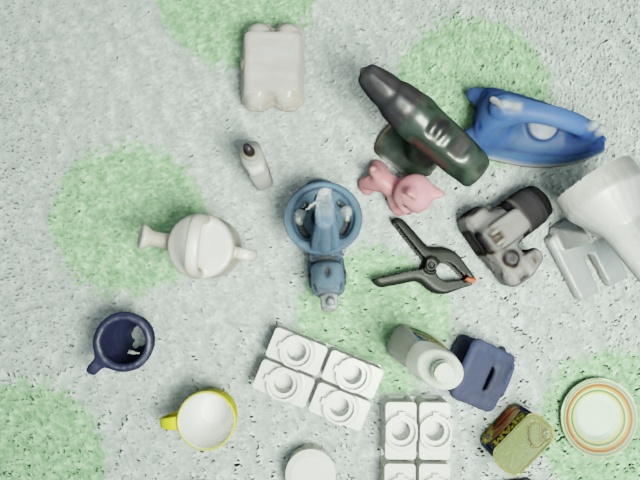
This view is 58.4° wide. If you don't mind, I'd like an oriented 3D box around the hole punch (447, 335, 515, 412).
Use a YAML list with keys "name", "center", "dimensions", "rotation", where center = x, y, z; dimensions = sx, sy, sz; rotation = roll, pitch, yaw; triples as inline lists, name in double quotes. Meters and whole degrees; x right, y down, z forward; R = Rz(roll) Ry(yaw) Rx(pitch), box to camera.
- name: "hole punch"
  center: [0.260, 0.215, 0.925]
  dimensions: [0.101, 0.091, 0.109]
  rotation: [24, 87, 0]

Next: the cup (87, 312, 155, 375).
- name: "cup"
  center: [-0.309, 0.166, 0.910]
  dimensions: [0.118, 0.095, 0.092]
  rotation: [-42, 89, -3]

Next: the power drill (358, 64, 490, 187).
- name: "power drill"
  center: [0.144, -0.162, 0.881]
  dimensions: [0.229, 0.208, 0.076]
  rotation: [36, 87, 1]

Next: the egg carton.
- name: "egg carton"
  center: [-0.078, -0.286, 0.950]
  dimensions: [0.107, 0.069, 0.150]
  rotation: [0, 87, -1]

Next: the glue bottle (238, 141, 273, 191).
- name: "glue bottle"
  center: [-0.103, -0.125, 0.890]
  dimensions: [0.037, 0.173, 0.078]
  rotation: [-23, 88, -2]

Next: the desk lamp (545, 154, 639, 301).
- name: "desk lamp"
  center: [0.440, -0.013, 0.879]
  dimensions: [0.118, 0.213, 0.203]
  rotation: [-28, 88, -2]

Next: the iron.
- name: "iron"
  center: [0.364, -0.185, 0.921]
  dimensions: [0.258, 0.141, 0.119]
  rotation: [11, 87, -1]

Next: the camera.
- name: "camera"
  center: [0.320, -0.015, 0.933]
  dimensions: [0.137, 0.100, 0.143]
  rotation: [-36, 89, -3]

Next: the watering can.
- name: "watering can"
  center: [-0.187, 0.011, 0.871]
  dimensions: [0.173, 0.194, 0.101]
  rotation: [-12, 88, -2]

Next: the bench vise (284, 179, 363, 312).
- name: "bench vise"
  center: [0.019, -0.001, 0.864]
  dimensions: [0.121, 0.219, 0.207]
  rotation: [-22, 88, -2]

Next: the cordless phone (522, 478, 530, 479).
- name: "cordless phone"
  center: [0.306, 0.442, 0.869]
  dimensions: [0.147, 0.185, 0.094]
  rotation: [-10, 87, -2]

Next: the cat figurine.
- name: "cat figurine"
  center: [0.130, -0.084, 0.922]
  dimensions: [0.128, 0.117, 0.067]
  rotation: [31, 87, 0]
